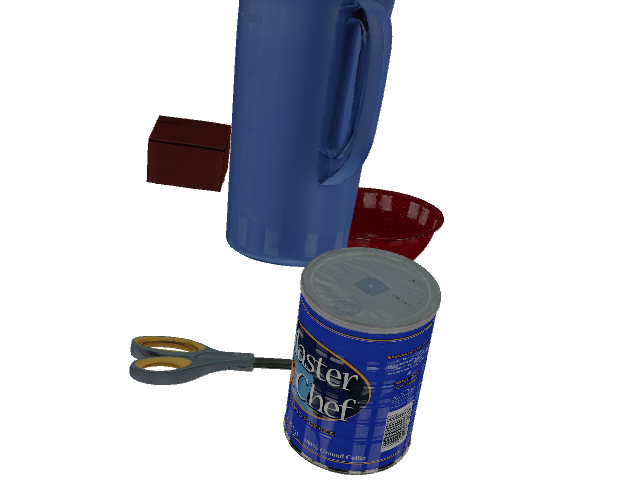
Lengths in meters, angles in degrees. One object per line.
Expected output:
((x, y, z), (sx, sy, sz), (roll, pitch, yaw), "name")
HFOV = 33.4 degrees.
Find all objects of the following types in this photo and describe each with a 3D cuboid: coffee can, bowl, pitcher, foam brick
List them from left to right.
((-0.132, -0.088, 1.080), (0.078, 0.051, 0.053), (8, 34, 1), "foam brick")
((-0.011, -0.103, 0.908), (0.145, 0.243, 0.149), (10, 14, 11), "pitcher")
((0.029, 0.091, 0.808), (0.102, 0.140, 0.103), (5, 32, -3), "coffee can")
((0.047, -0.006, 1.118), (0.162, 0.055, 0.162), (3, 20, -1), "bowl")

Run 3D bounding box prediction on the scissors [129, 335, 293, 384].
((-0.082, 0.115, 0.958), (0.202, 0.016, 0.096), (8, 17, 14), "scissors")
